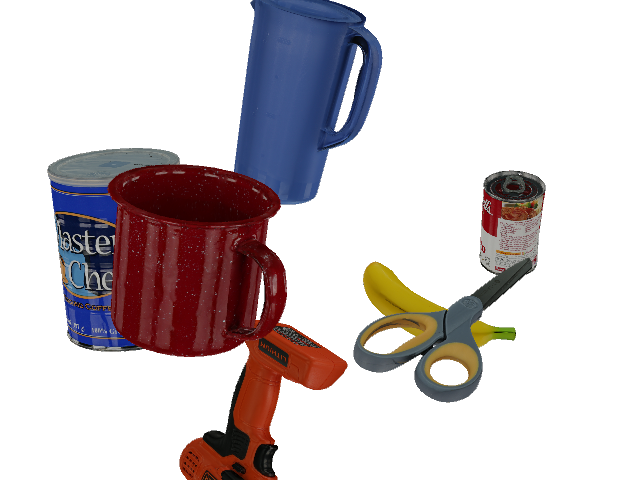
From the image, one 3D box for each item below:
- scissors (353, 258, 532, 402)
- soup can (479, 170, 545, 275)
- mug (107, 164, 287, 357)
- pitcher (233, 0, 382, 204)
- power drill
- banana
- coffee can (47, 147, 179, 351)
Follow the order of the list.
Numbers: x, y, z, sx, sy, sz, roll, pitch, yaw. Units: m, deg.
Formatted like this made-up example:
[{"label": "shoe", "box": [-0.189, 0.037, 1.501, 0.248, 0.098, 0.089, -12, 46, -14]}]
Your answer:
[{"label": "scissors", "box": [0.115, 0.063, 0.768, 0.201, 0.016, 0.096, -17, 41, -33]}, {"label": "soup can", "box": [0.215, -0.019, 1.203, 0.068, 0.102, 0.068, -1, 32, 1]}, {"label": "mug", "box": [-0.063, 0.015, 0.582, 0.117, 0.081, 0.093, 23, 26, 34]}, {"label": "pitcher", "box": [-0.025, -0.167, 1.288, 0.144, 0.243, 0.149, 6, 23, -15]}, {"label": "power drill", "box": [-0.044, 0.181, 0.981, 0.057, 0.188, 0.185, 15, 11, -47]}, {"label": "banana", "box": [0.095, 0.066, 1.048, 0.069, 0.037, 0.198, 1, 19, -43]}, {"label": "coffee can", "box": [-0.159, 0.005, 0.857, 0.103, 0.140, 0.103, -2, 17, 1]}]
